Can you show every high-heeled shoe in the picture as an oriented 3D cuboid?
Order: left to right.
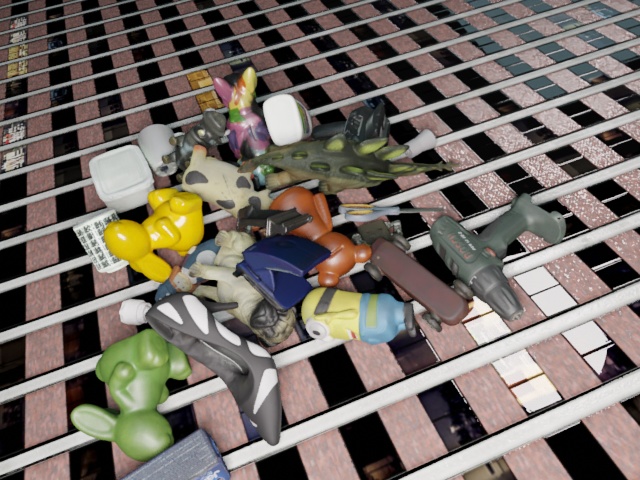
[{"bbox_3d":[-0.149,0.182,0.757,0.145,0.086,0.249,-7,62,-37],"label":"high-heeled shoe"}]

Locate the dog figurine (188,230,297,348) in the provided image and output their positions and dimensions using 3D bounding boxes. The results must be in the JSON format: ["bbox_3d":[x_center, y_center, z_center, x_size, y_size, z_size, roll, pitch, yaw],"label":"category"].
[{"bbox_3d":[-0.103,0.076,0.913,0.191,0.121,0.172,26,61,13],"label":"dog figurine"}]

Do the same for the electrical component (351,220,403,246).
[{"bbox_3d":[0.107,-0.007,0.985,0.102,0.045,0.078,-11,48,-2],"label":"electrical component"}]

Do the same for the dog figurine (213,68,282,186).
[{"bbox_3d":[-0.150,-0.244,1.129,0.108,0.219,0.192,-19,46,-5],"label":"dog figurine"}]

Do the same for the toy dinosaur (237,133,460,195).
[{"bbox_3d":[0.062,-0.141,1.025,0.471,0.105,0.199,-7,6,-36],"label":"toy dinosaur"}]

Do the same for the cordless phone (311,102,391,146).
[{"bbox_3d":[0.058,-0.229,1.193,0.184,0.088,0.147,-3,46,21],"label":"cordless phone"}]

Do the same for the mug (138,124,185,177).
[{"bbox_3d":[-0.348,-0.198,1.214,0.110,0.080,0.107,-15,60,-13],"label":"mug"}]

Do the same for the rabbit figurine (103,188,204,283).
[{"bbox_3d":[-0.307,-0.008,0.969,0.122,0.162,0.173,23,29,33],"label":"rabbit figurine"}]

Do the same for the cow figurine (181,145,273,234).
[{"bbox_3d":[-0.168,-0.087,1.028,0.195,0.085,0.127,20,73,-7],"label":"cow figurine"}]

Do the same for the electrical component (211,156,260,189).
[{"bbox_3d":[-0.186,-0.123,1.118,0.119,0.074,0.048,24,53,24],"label":"electrical component"}]

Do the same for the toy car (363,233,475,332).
[{"bbox_3d":[0.160,0.068,0.893,0.202,0.053,0.089,39,86,32],"label":"toy car"}]

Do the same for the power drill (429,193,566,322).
[{"bbox_3d":[0.317,0.018,0.917,0.207,0.085,0.232,-33,48,-12],"label":"power drill"}]

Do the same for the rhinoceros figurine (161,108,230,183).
[{"bbox_3d":[-0.253,-0.195,1.112,0.112,0.190,0.073,-37,90,-41],"label":"rhinoceros figurine"}]

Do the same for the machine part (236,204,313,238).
[{"bbox_3d":[-0.086,-0.033,0.905,0.139,0.039,0.084,9,30,40],"label":"machine part"}]

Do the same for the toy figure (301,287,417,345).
[{"bbox_3d":[0.060,0.119,0.851,0.180,0.082,0.089,-3,35,11],"label":"toy figure"}]

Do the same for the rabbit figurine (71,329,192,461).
[{"bbox_3d":[-0.268,0.233,0.770,0.159,0.121,0.170,-16,62,-2],"label":"rabbit figurine"}]

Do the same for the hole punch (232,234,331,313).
[{"bbox_3d":[-0.057,0.035,0.854,0.116,0.092,0.142,40,32,10],"label":"hole punch"}]

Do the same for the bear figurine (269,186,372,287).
[{"bbox_3d":[-0.003,-0.004,0.966,0.120,0.132,0.196,-42,75,-6],"label":"bear figurine"}]

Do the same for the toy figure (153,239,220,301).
[{"bbox_3d":[-0.231,0.059,0.959,0.064,0.057,0.154,35,56,12],"label":"toy figure"}]

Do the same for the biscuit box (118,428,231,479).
[{"bbox_3d":[-0.221,0.334,0.700,0.203,0.059,0.063,-29,48,-18],"label":"biscuit box"}]
